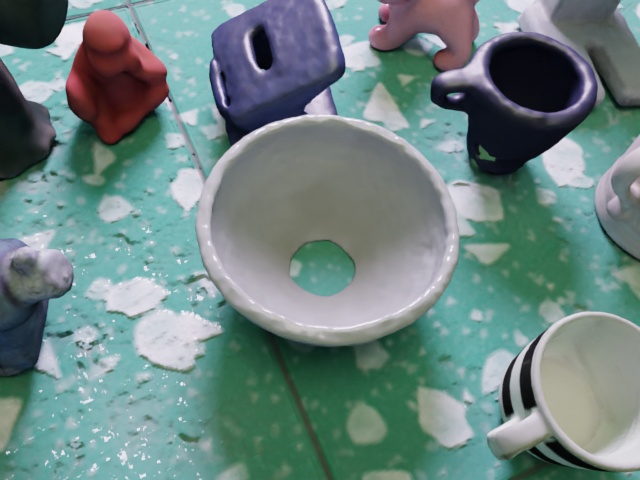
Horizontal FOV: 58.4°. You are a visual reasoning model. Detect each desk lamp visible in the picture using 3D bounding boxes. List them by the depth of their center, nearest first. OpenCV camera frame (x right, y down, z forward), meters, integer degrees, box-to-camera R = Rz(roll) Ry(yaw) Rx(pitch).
[{"bbox_3d":[0.253,-0.254,0.469,0.118,0.213,0.203,-7,62,-8],"label":"desk lamp"}]

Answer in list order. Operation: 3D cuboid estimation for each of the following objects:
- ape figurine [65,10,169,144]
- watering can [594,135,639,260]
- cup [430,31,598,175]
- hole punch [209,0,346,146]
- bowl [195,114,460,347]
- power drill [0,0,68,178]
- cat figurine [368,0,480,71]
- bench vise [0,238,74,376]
[{"bbox_3d":[-0.158,-0.132,0.437,0.078,0.092,0.076,-7,62,-8],"label":"ape figurine"},{"bbox_3d":[0.282,-0.071,0.382,0.173,0.194,0.100,-34,69,-21],"label":"watering can"},{"bbox_3d":[0.135,-0.094,0.439,0.118,0.095,0.091,-3,61,-6],"label":"cup"},{"bbox_3d":[-0.036,-0.135,0.449,0.101,0.091,0.108,-11,63,-10],"label":"hole punch"},{"bbox_3d":[0.004,0.001,0.387,0.167,0.075,0.167,2,61,-3],"label":"bowl"},{"bbox_3d":[-0.266,-0.133,0.363,0.229,0.208,0.075,8,61,0],"label":"power drill"},{"bbox_3d":[0.085,-0.221,0.492,0.127,0.118,0.067,17,61,5],"label":"cat figurine"},{"bbox_3d":[-0.246,0.002,0.284,0.208,0.220,0.121,-19,64,-14],"label":"bench vise"}]
